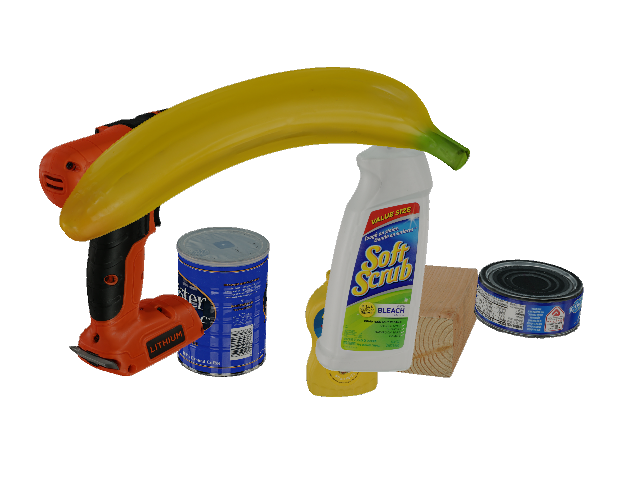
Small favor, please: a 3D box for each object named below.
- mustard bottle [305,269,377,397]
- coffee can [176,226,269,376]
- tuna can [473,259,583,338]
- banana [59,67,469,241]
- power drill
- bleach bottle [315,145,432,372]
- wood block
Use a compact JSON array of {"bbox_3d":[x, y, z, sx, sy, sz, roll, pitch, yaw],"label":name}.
[{"bbox_3d":[0.029,0.113,1.432,0.096,0.192,0.058,-3,19,-6],"label":"mustard bottle"},{"bbox_3d":[-0.110,0.067,1.201,0.103,0.140,0.103,2,22,-1],"label":"coffee can"},{"bbox_3d":[0.169,0.046,0.864,0.086,0.034,0.086,2,21,-1],"label":"tuna can"},{"bbox_3d":[-0.030,-0.048,0.509,0.197,0.037,0.070,-13,46,-13],"label":"banana"},{"bbox_3d":[-0.131,-0.005,0.818,0.057,0.188,0.184,15,26,34],"label":"power drill"},{"bbox_3d":[0.055,0.004,1.060,0.102,0.251,0.068,2,18,-8],"label":"bleach bottle"},{"bbox_3d":[0.168,0.113,1.558,0.091,0.090,0.205,5,20,17],"label":"wood block"}]
